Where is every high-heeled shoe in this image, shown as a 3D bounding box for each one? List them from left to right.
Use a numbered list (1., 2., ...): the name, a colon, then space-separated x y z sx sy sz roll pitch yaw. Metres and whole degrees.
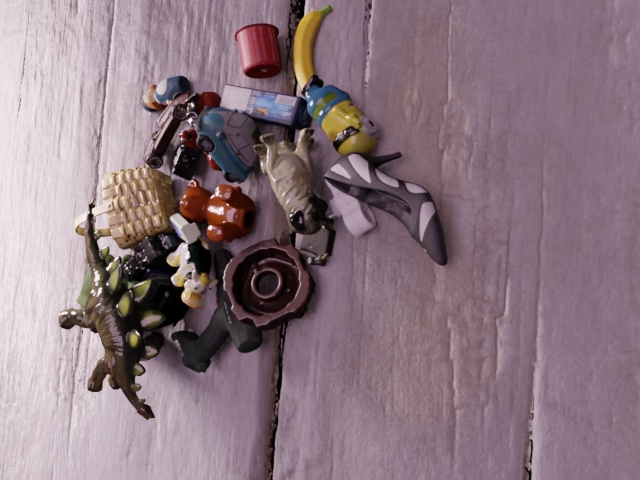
1. high-heeled shoe: 0.109 -0.050 0.909 0.145 0.086 0.249 -20 67 -3

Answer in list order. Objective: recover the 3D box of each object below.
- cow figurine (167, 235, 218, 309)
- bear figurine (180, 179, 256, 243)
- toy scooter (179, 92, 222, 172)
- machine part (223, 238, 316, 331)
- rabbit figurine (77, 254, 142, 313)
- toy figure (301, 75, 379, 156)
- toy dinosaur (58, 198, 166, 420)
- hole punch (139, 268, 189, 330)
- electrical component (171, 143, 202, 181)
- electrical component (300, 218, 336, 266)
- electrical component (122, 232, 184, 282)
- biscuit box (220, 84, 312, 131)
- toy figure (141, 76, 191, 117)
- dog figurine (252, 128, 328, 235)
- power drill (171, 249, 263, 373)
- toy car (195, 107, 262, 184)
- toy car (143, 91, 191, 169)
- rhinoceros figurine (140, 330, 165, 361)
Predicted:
1. cow figurine: -0.252 0.062 1.104 0.098 0.068 0.167 -45 42 12
2. bear figurine: -0.235 -0.069 1.127 0.196 0.132 0.120 17 94 25
3. toy scooter: -0.248 -0.239 1.139 0.075 0.135 0.184 -17 77 31
4. machine part: -0.098 0.086 1.038 0.179 0.056 0.179 -4 68 10
5. rabbit figurine: -0.454 0.110 1.273 0.170 0.121 0.159 21 91 12
6. toy figure: 0.035 -0.224 1.000 0.180 0.082 0.089 46 129 17
7. toy dinosaur: -0.432 0.148 1.118 0.199 0.105 0.471 -30 80 19
8. hole punch: -0.340 0.123 1.179 0.092 0.115 0.142 34 106 21
9. electrical component: -0.304 -0.183 1.215 0.074 0.048 0.119 -66 21 7
10. electrical component: -0.003 -0.002 1.027 0.078 0.045 0.102 20 97 29
11. electrical component: -0.356 0.038 1.197 0.134 0.115 0.058 -40 70 25
12. biscuit box: -0.110 -0.271 1.100 0.203 0.062 0.059 19 96 30
13. toy figure: -0.372 -0.342 1.269 0.155 0.057 0.064 -13 42 32
14. dog figurine: -0.053 -0.098 1.022 0.121 0.172 0.190 -11 89 -1
15. power drill: -0.219 0.161 1.133 0.207 0.086 0.232 -42 59 15
16. toy car: -0.169 -0.196 1.076 0.103 0.109 0.161 -15 124 28
17. toy car: -0.349 -0.252 1.221 0.202 0.053 0.089 -53 27 27
18. rhinoceros figurine: -0.423 0.218 1.229 0.191 0.112 0.073 12 91 39
